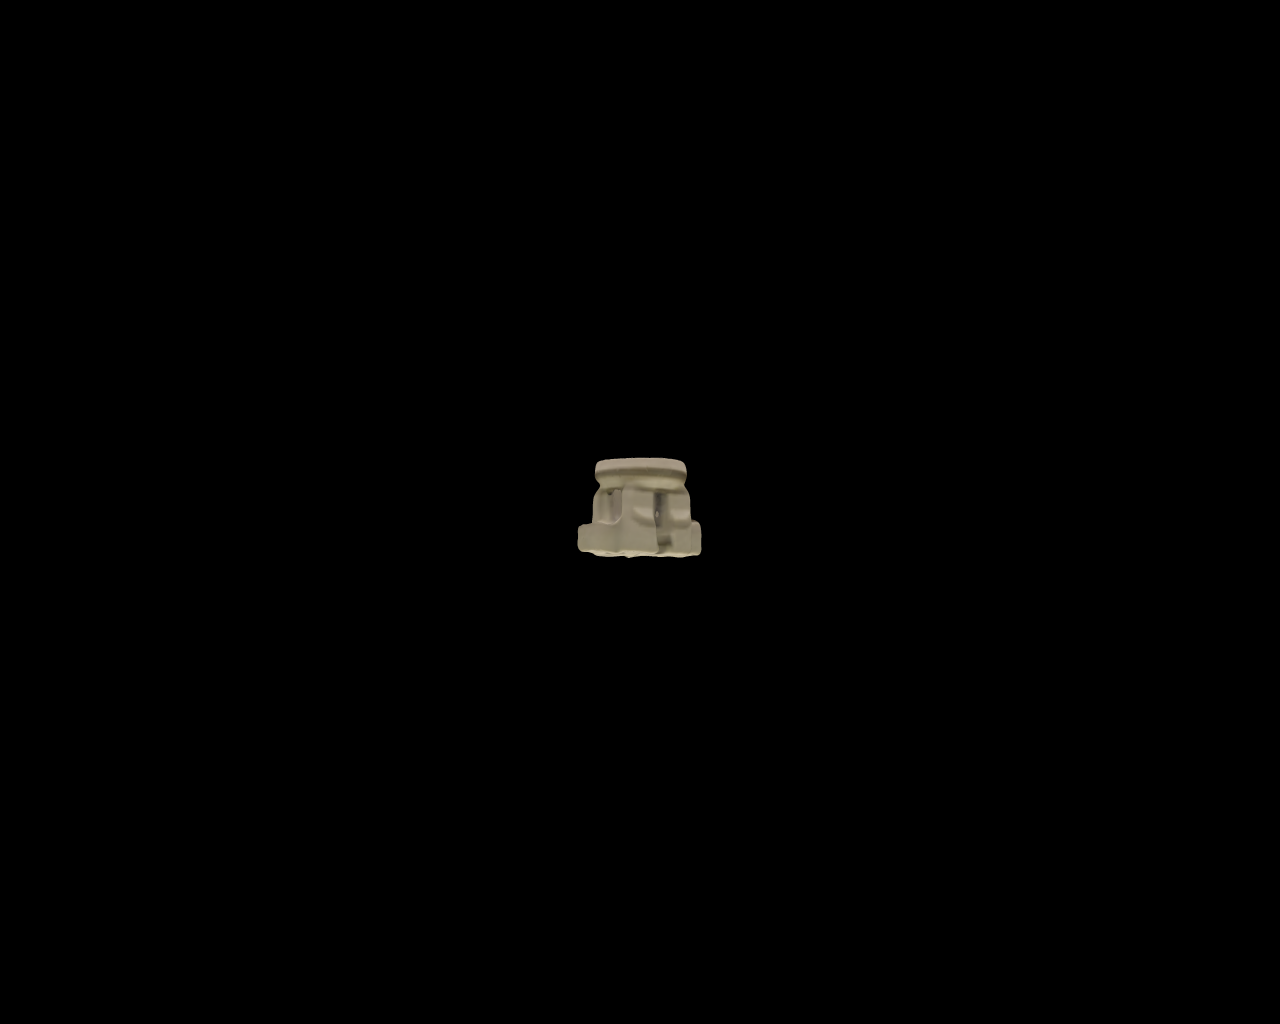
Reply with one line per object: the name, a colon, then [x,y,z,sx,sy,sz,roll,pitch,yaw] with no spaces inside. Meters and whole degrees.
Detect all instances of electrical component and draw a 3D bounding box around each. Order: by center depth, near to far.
electrical component: [0.001,-0.003,0.650,0.078,0.057,0.058,3,-6,-33]
